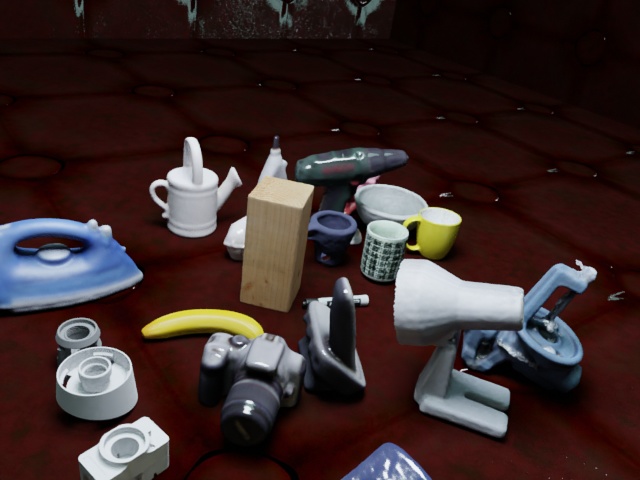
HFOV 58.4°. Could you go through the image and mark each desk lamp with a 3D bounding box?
[{"bbox_3d":[0.192,0.141,0.810,0.203,0.213,0.118,16,31,13],"label":"desk lamp"}]

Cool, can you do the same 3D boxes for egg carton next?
[{"bbox_3d":[-0.112,-0.006,1.126,0.107,0.069,0.151,22,32,21],"label":"egg carton"}]

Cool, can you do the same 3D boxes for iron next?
[{"bbox_3d":[-0.420,0.022,0.921,0.259,0.141,0.118,-7,33,-26],"label":"iron"}]

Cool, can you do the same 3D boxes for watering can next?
[{"bbox_3d":[-0.248,-0.113,1.148,0.173,0.194,0.100,-19,40,-40],"label":"watering can"}]

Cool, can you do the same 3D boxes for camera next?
[{"bbox_3d":[-0.098,0.191,0.757,0.143,0.101,0.137,12,30,5],"label":"camera"}]

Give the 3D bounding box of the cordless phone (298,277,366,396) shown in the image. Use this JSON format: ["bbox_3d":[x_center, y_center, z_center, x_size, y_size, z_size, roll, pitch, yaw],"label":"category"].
[{"bbox_3d":[0.025,0.118,0.833,0.094,0.185,0.147,0,31,-14],"label":"cordless phone"}]

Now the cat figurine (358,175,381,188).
[{"bbox_3d":[0.093,-0.149,1.382,0.128,0.118,0.067,-2,31,-18],"label":"cat figurine"}]

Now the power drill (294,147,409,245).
[{"bbox_3d":[0.057,-0.096,1.189,0.230,0.208,0.075,1,30,-13],"label":"power drill"}]

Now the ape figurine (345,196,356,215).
[{"bbox_3d":[0.057,-0.103,1.318,0.078,0.092,0.076,-4,32,-21],"label":"ape figurine"}]

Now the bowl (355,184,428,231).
[{"bbox_3d":[0.154,-0.058,1.286,0.167,0.075,0.167,7,30,-4],"label":"bowl"}]

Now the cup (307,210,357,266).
[{"bbox_3d":[0.010,0.004,1.117,0.118,0.095,0.091,-10,35,-30],"label":"cup"}]

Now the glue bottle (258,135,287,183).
[{"bbox_3d":[-0.103,-0.149,1.273,0.037,0.173,0.078,32,37,34],"label":"glue bottle"}]

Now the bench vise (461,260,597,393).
[{"bbox_3d":[0.314,0.123,0.868,0.207,0.220,0.121,9,30,0],"label":"bench vise"}]

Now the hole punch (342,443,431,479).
[{"bbox_3d":[0.072,0.298,0.629,0.101,0.091,0.108,-14,37,-35],"label":"hole punch"}]
